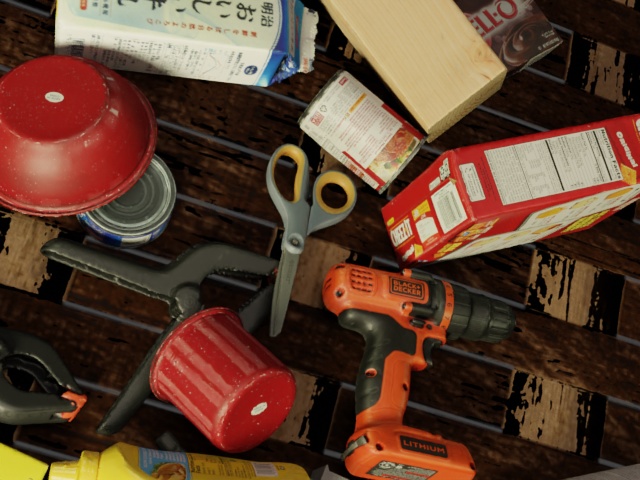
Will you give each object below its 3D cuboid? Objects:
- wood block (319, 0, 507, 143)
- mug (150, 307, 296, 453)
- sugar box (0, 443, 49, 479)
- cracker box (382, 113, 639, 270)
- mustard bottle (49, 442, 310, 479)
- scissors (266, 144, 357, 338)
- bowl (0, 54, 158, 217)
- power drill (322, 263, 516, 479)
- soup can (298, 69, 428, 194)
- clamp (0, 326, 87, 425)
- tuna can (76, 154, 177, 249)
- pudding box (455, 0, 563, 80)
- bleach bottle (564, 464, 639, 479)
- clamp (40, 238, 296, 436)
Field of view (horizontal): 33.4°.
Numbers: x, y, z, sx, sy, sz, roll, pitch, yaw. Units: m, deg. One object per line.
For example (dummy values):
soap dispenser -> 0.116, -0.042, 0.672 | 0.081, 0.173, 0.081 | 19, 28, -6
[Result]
wood block -> 0.075, -0.204, 0.999 | 0.091, 0.090, 0.206 | -38, 83, 3
mug -> -0.070, 0.120, 0.848 | 0.093, 0.117, 0.082 | -40, 53, -17
sugar box -> -0.303, 0.174, 0.796 | 0.176, 0.048, 0.093 | 27, 66, -8
cracker box -> 0.184, -0.044, 0.952 | 0.213, 0.164, 0.072 | -13, 78, -20
mustard bottle -> -0.105, 0.188, 0.797 | 0.191, 0.096, 0.058 | 11, 95, -12
scissors -> -0.006, 0.001, 0.936 | 0.096, 0.016, 0.202 | 9, 55, -22
bowl -> -0.218, -0.101, 0.885 | 0.162, 0.055, 0.162 | 1, 58, -2
power drill -> 0.089, 0.115, 0.913 | 0.184, 0.057, 0.187 | 12, 54, -15
soup can -> 0.039, -0.100, 0.981 | 0.102, 0.069, 0.068 | 40, 65, 0
clamp -> -0.267, 0.098, 0.824 | 0.171, 0.039, 0.120 | 34, 49, -2
tuna can -> -0.167, -0.038, 0.916 | 0.086, 0.034, 0.086 | 5, 70, -15
pudding box -> 0.172, -0.206, 1.073 | 0.113, 0.039, 0.090 | -30, 82, -23
bleach bottle -> 0.226, 0.232, 0.916 | 0.250, 0.103, 0.068 | -5, 83, -12
clamp -> -0.116, 0.066, 0.893 | 0.209, 0.036, 0.164 | -9, 83, -24
